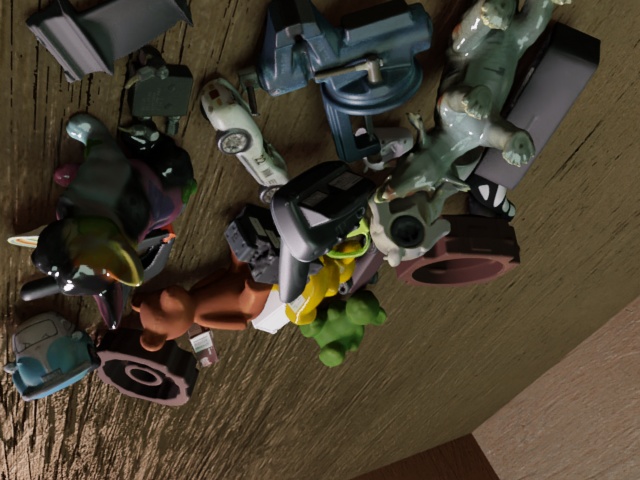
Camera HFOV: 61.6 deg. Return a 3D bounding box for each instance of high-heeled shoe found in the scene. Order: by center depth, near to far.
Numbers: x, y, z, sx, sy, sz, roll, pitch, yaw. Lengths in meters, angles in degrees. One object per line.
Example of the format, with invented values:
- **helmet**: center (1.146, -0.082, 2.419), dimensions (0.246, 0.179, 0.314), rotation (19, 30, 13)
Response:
- **high-heeled shoe**: center (0.291, -0.055, 0.995), dimensions (0.145, 0.086, 0.248), rotation (-28, 148, -26)

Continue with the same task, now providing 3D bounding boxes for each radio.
- **radio**: center (0.324, -0.199, 0.809), dimensions (0.131, 0.073, 0.229), rotation (-56, 171, -43)

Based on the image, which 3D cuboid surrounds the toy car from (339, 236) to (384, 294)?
- **toy car**: center (0.095, 0.034, 1.022), dimensions (0.089, 0.053, 0.202), rotation (-13, 148, -31)

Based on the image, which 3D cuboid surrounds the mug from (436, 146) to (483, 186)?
- **mug**: center (0.201, -0.117, 0.872), dimensions (0.109, 0.081, 0.107), rotation (-31, 157, -14)

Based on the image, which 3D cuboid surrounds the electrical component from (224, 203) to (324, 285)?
- **electrical component**: center (-0.075, 0.008, 0.801), dimensions (0.134, 0.115, 0.058), rotation (16, 122, -47)

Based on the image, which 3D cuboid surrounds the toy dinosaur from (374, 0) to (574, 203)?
- **toy dinosaur**: center (0.198, -0.216, 0.675), dimensions (0.131, 0.192, 0.404), rotation (19, 94, -18)

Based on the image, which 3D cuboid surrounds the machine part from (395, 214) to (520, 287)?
- **machine part**: center (0.257, 0.023, 1.027), dimensions (0.201, 0.087, 0.201), rotation (3, 157, -12)

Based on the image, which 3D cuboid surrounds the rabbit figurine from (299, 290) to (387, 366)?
- **rabbit figurine**: center (0.071, 0.165, 1.105), dimensions (0.159, 0.121, 0.170), rotation (-15, 159, -45)

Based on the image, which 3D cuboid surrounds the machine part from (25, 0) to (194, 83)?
- **machine part**: center (-0.190, -0.203, 0.501), dimensions (0.139, 0.039, 0.084), rotation (-25, 142, -4)

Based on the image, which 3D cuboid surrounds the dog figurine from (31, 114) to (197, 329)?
- **dog figurine**: center (-0.205, -0.018, 0.575), dimensions (0.191, 0.219, 0.108), rotation (8, 136, -42)

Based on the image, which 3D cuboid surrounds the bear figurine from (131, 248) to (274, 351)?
- **bear figurine**: center (-0.185, 0.084, 0.825), dimensions (0.196, 0.120, 0.131), rotation (-6, 137, -23)

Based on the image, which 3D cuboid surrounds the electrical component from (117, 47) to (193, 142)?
- **electrical component**: center (-0.175, -0.151, 0.573), dimensions (0.078, 0.045, 0.102), rotation (0, 137, -35)

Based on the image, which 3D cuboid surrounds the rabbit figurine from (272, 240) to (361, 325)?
- **rabbit figurine**: center (0.002, 0.043, 0.937), dimensions (0.173, 0.122, 0.162), rotation (-9, 135, -51)

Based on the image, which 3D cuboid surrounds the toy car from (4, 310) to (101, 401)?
- **toy car**: center (-0.382, 0.151, 0.767), dimensions (0.109, 0.162, 0.102), rotation (-25, 104, -15)

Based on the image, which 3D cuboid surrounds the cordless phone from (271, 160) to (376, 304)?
- **cordless phone**: center (-0.002, -0.003, 0.732), dimensions (0.146, 0.089, 0.184), rotation (-38, 148, -42)

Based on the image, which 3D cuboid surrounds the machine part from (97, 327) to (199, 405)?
- **machine part**: center (-0.290, 0.213, 0.902), dimensions (0.179, 0.056, 0.179), rotation (8, 140, 7)

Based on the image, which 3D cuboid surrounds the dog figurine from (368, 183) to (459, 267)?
- **dog figurine**: center (0.123, -0.019, 0.845), dimensions (0.172, 0.121, 0.190), rotation (-53, 175, -19)

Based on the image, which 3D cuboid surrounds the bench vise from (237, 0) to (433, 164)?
- **bench vise**: center (0.027, -0.171, 0.635), dimensions (0.224, 0.129, 0.240), rotation (-25, 142, -4)

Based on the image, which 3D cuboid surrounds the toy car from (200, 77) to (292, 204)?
- **toy car**: center (-0.084, -0.114, 0.666), dimensions (0.056, 0.074, 0.201), rotation (-31, 147, 4)
